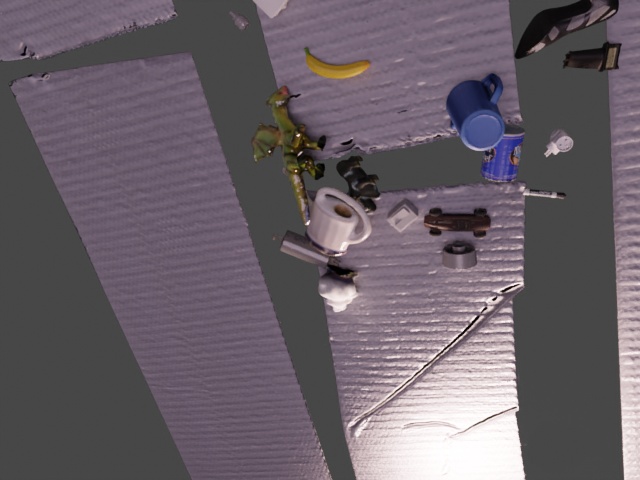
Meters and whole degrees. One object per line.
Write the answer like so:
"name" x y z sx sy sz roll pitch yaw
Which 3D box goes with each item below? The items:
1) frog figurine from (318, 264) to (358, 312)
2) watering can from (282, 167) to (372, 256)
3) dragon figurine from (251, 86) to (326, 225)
"frog figurine" 0.059 0.179 1.756 0.137 0.124 0.157 7 106 -12
"watering can" 0.005 -0.083 1.655 0.350 0.105 0.219 31 127 18
"dragon figurine" -0.113 -0.263 1.590 0.244 0.123 0.404 20 113 35
